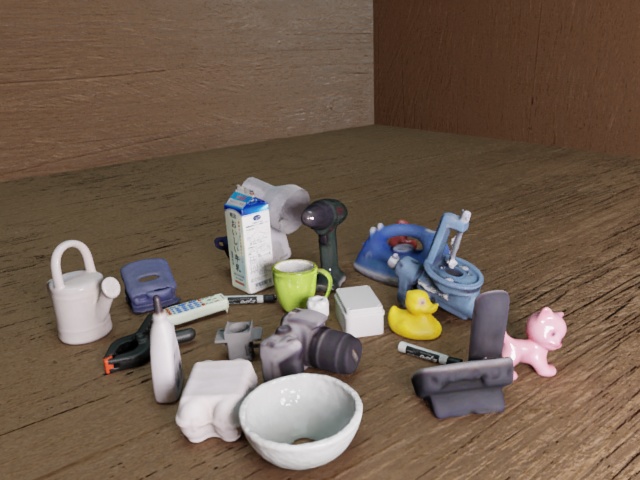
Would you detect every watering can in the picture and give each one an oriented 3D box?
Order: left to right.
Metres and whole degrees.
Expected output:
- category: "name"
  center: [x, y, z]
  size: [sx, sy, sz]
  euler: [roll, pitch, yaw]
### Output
- category: "watering can"
  center: [-0.461, 0.094, 1.107]
  size: [0.172, 0.194, 0.101]
  euler: [-1, 19, 3]

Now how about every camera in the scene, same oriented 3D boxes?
- category: "camera"
  center: [-0.010, 0.178, 0.954]
  size: [0.136, 0.101, 0.143]
  euler: [9, 22, 29]

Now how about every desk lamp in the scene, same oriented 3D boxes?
- category: "desk lamp"
  center: [-0.126, -0.048, 1.449]
  size: [0.202, 0.214, 0.118]
  euler: [12, 24, 36]

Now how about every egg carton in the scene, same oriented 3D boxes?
- category: "egg carton"
  center: [-0.150, 0.235, 0.854]
  size: [0.107, 0.069, 0.150]
  euler: [-2, 19, 0]

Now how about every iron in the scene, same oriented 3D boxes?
- category: "iron"
  center: [0.186, 0.022, 1.320]
  size: [0.257, 0.141, 0.119]
  euler: [10, 23, 32]

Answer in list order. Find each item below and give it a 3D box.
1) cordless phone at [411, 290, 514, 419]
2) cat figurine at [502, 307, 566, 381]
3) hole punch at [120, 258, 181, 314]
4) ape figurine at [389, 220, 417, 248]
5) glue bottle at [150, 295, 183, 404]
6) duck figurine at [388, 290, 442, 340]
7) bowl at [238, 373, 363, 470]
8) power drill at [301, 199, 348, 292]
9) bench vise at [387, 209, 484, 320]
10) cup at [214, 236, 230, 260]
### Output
- category: "cordless phone"
  center: [0.213, 0.161, 0.849]
  size: [0.148, 0.185, 0.094]
  euler: [-7, 20, -12]
- category: "cat figurine"
  center: [0.348, 0.160, 0.938]
  size: [0.128, 0.118, 0.067]
  euler: [-5, 19, -8]
- category: "hole punch"
  center: [-0.369, 0.097, 1.246]
  size: [0.109, 0.091, 0.100]
  euler: [-13, 22, -27]
- category: "ape figurine"
  center: [0.214, -0.008, 1.478]
  size: [0.076, 0.092, 0.077]
  euler: [-4, 19, -5]
- category: "glue bottle"
  center: [-0.246, 0.166, 0.905]
  size: [0.037, 0.173, 0.078]
  euler: [-3, 19, -3]
- category: "duck figurine"
  center: [0.178, 0.134, 1.082]
  size: [0.104, 0.086, 0.078]
  euler: [9, 22, 31]
- category: "bowl"
  center: [-0.024, 0.255, 0.773]
  size: [0.167, 0.075, 0.167]
  euler: [-2, 19, 1]
- category: "power drill"
  center: [0.012, 0.005, 1.288]
  size: [0.075, 0.208, 0.230]
  euler: [3, 20, 16]
- category: "bench vise"
  center: [0.227, 0.043, 1.134]
  size: [0.207, 0.220, 0.122]
  euler: [4, 20, 18]
- category: "cup"
  center: [-0.200, 0.037, 1.393]
  size: [0.117, 0.095, 0.092]
  euler: [3, 20, 15]
